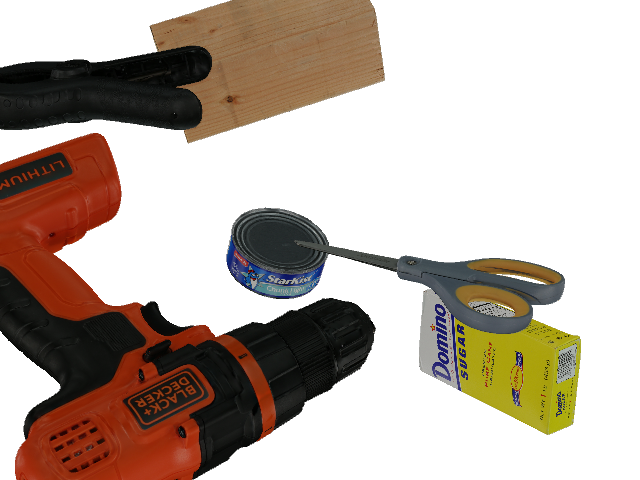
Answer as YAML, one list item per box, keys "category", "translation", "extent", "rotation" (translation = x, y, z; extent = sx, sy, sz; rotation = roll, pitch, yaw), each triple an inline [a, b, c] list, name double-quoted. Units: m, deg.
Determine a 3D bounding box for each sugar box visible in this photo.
- category: "sugar box"
  translation: [0.172, 0.114, 1.056]
  extent: [0.048, 0.093, 0.176]
  rotation: [-13, 23, -39]

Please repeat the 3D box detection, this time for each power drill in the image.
- category: "power drill"
  translation: [-0.090, 0.029, 0.520]
  extent: [0.184, 0.057, 0.188]
  rotation: [-24, 56, -31]

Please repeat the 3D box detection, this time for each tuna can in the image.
- category: "tuna can"
  translation: [-0.038, 0.011, 0.920]
  extent: [0.086, 0.034, 0.086]
  rotation: [10, 37, -8]

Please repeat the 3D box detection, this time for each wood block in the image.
- category: "wood block"
  translation: [-0.051, -0.184, 1.051]
  extent: [0.206, 0.091, 0.090]
  rotation: [-18, 46, -5]

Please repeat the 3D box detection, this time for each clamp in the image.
- category: "clamp"
  translation: [-0.149, -0.099, 0.687]
  extent: [0.171, 0.039, 0.120]
  rotation: [2, 20, 6]

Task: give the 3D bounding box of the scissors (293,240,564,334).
- category: "scissors"
  translation: [0.068, 0.030, 0.751]
  extent: [0.202, 0.016, 0.096]
  rotation: [5, 27, 12]
